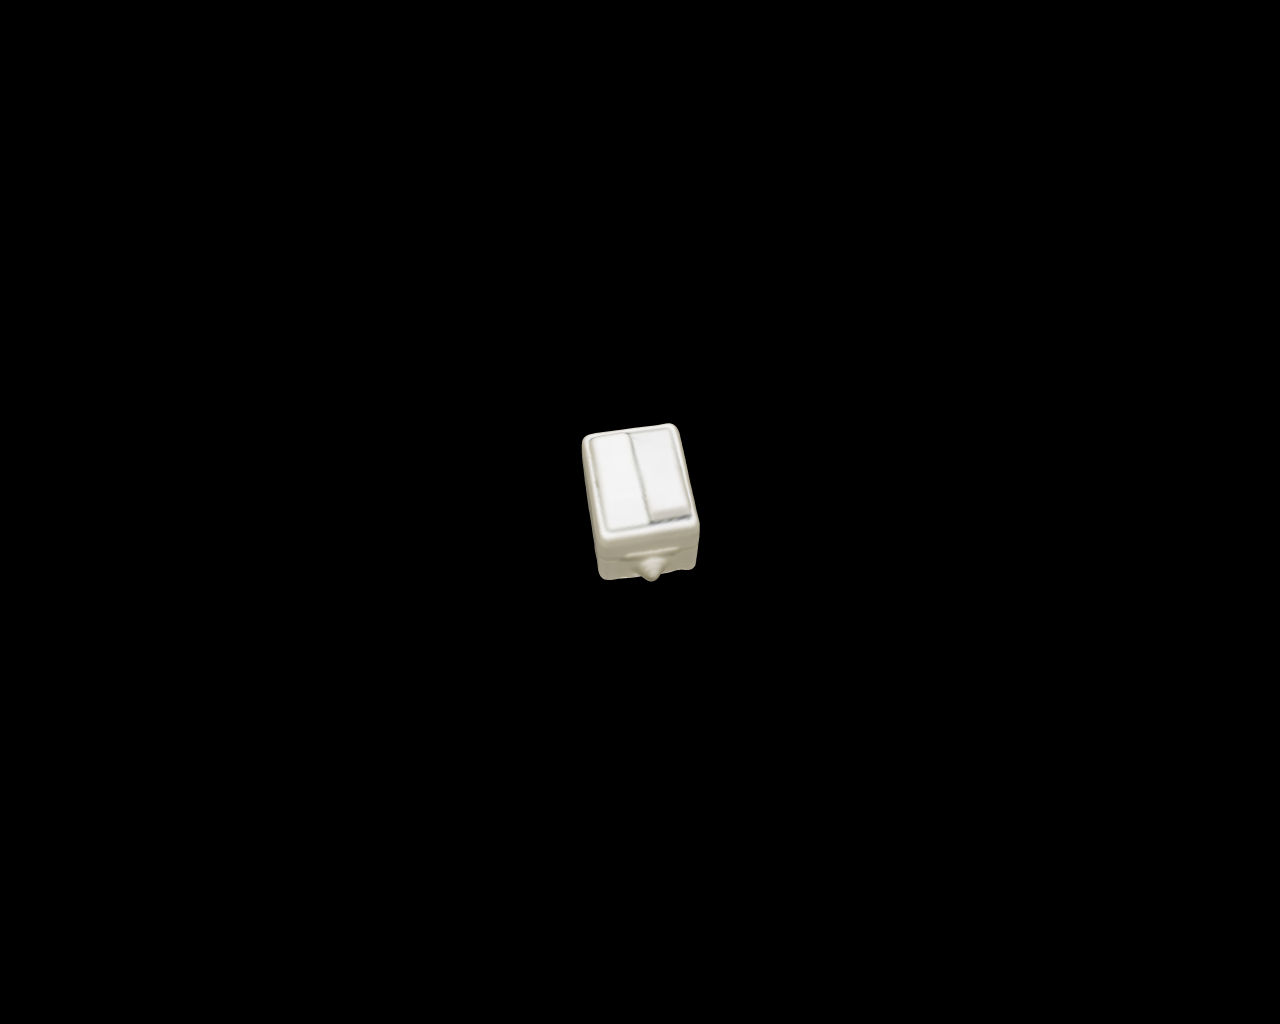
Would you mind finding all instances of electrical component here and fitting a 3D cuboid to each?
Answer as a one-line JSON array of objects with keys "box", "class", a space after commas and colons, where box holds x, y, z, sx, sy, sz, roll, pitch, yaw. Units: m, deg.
[{"box": [0.001, -0.003, 0.650, 0.062, 0.096, 0.061, -7, -32, -5], "class": "electrical component"}]
